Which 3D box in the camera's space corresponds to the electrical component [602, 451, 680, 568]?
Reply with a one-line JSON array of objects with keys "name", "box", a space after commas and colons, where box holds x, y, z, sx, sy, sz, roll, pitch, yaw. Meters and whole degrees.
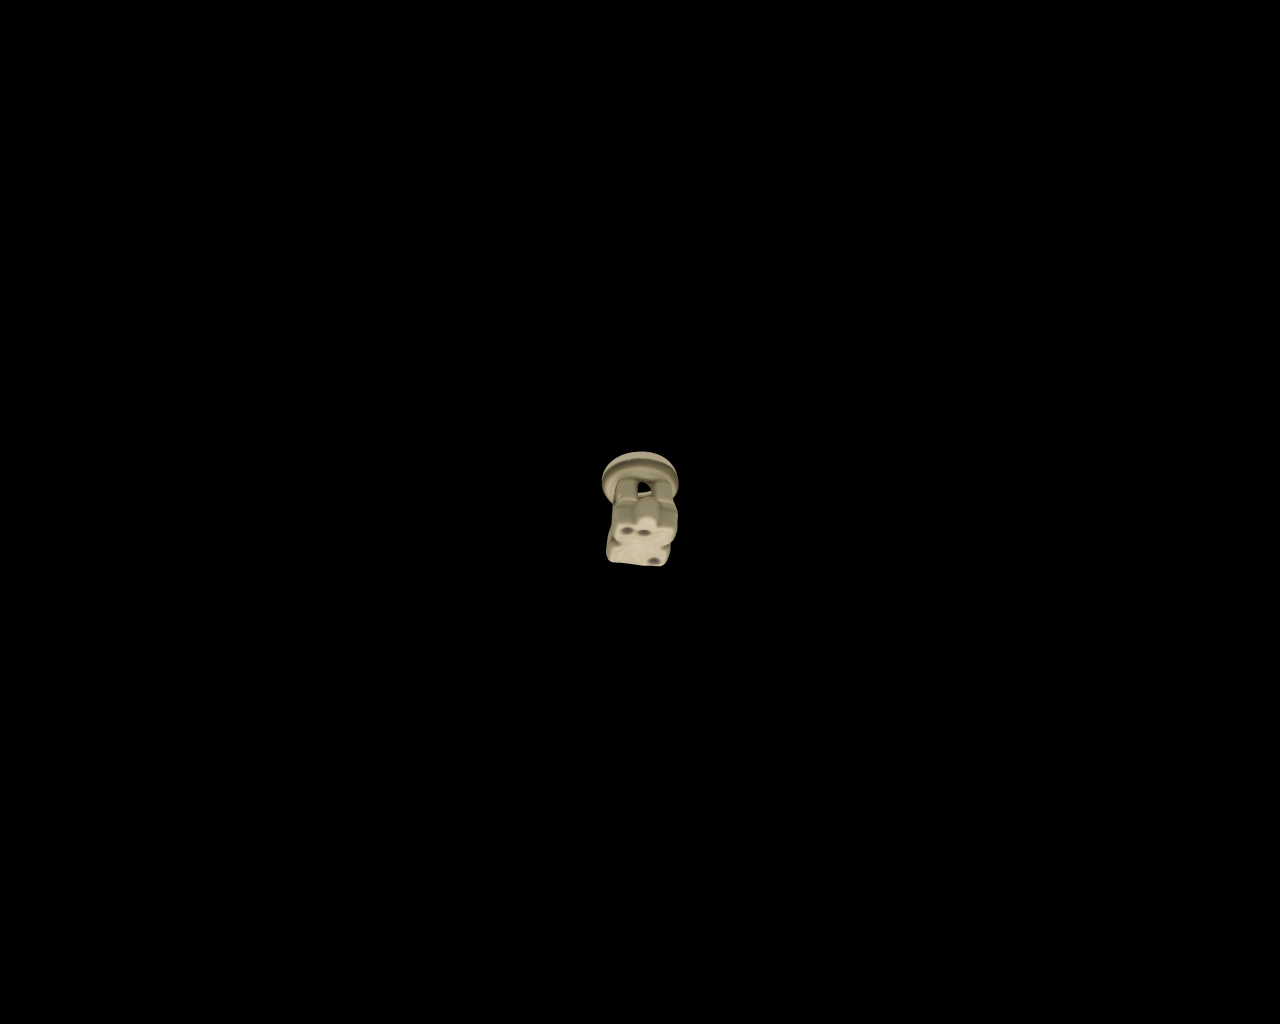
[{"name": "electrical component", "box": [0.001, -0.003, 0.650, 0.048, 0.055, 0.066, 6, -36, -8]}]
